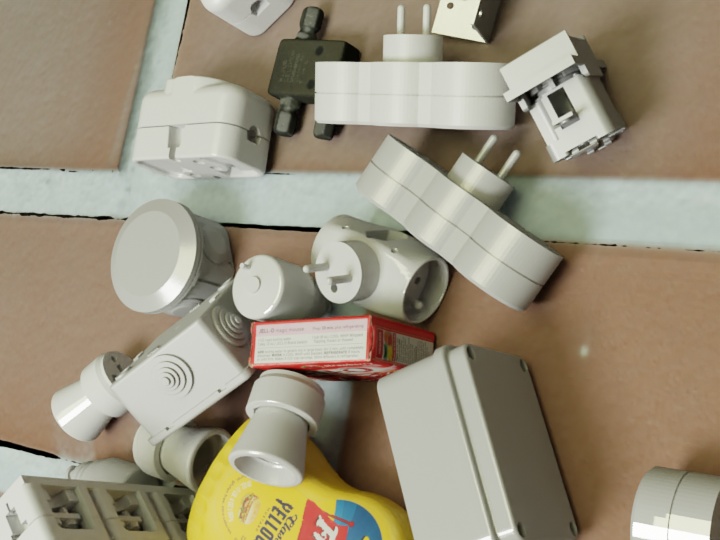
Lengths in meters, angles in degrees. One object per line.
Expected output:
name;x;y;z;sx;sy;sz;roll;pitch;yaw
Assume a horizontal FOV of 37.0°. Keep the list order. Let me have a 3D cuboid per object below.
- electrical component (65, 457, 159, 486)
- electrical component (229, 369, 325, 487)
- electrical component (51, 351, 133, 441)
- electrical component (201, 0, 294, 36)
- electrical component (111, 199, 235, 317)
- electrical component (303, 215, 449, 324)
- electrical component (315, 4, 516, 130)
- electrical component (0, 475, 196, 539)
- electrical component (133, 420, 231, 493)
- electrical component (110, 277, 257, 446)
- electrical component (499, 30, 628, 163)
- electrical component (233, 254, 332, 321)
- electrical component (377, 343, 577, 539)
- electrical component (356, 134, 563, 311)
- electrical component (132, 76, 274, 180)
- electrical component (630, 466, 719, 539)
electrical component;-0.176;0.151;0.753;0.078;0.040;0.040;8;83;35
electrical component;-0.047;0.092;0.625;0.045;0.045;0.055;-7;51;33
electrical component;-0.187;0.090;0.773;0.055;0.045;0.045;-39;60;20
electrical component;-0.096;-0.224;0.781;0.054;0.059;0.095;-40;59;20
electrical component;-0.132;-0.006;0.756;0.080;0.051;0.080;-9;73;32
electrical component;0.000;0.000;0.648;0.077;0.079;0.043;27;111;36
electrical component;0.032;-0.126;0.662;0.138;0.052;0.073;8;101;35
electrical component;-0.166;0.185;0.670;0.089;0.150;0.061;-47;56;16
electrical component;-0.118;0.121;0.718;0.055;0.045;0.045;11;84;36
electrical component;-0.104;0.055;0.692;0.100;0.099;0.048;-36;98;22
electrical component;0.116;-0.094;0.600;0.042;0.081;0.063;-27;87;26
electrical component;-0.045;0.016;0.674;0.040;0.078;0.040;-9;73;33
electrical component;0.064;0.102;0.580;0.057;0.078;0.113;-27;64;29
electrical component;0.065;-0.044;0.631;0.138;0.052;0.073;41;102;34
electrical component;-0.111;-0.100;0.763;0.095;0.054;0.059;2;79;34
electrical component;0.167;0.167;0.509;0.074;0.052;0.138;4;81;35
